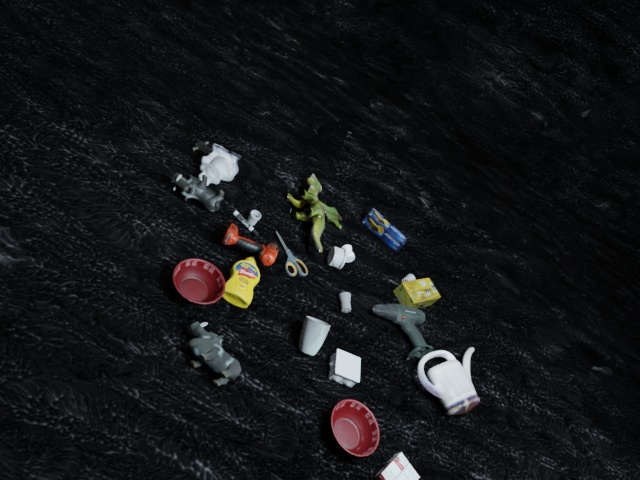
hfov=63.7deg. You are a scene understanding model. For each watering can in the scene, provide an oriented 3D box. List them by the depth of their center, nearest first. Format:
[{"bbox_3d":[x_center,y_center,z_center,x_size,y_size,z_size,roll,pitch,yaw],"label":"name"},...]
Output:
[{"bbox_3d":[0.480,0.483,1.795,0.348,0.102,0.228,-2,54,-39],"label":"watering can"}]

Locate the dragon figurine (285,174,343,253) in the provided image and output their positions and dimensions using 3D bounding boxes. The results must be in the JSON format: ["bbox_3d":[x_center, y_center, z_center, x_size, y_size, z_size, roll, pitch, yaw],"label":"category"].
[{"bbox_3d":[0.006,-0.102,2.023,0.242,0.120,0.419,10,47,-42],"label":"dragon figurine"}]

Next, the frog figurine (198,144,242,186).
[{"bbox_3d":[-0.379,-0.257,1.894,0.136,0.122,0.161,33,73,-20],"label":"frog figurine"}]
